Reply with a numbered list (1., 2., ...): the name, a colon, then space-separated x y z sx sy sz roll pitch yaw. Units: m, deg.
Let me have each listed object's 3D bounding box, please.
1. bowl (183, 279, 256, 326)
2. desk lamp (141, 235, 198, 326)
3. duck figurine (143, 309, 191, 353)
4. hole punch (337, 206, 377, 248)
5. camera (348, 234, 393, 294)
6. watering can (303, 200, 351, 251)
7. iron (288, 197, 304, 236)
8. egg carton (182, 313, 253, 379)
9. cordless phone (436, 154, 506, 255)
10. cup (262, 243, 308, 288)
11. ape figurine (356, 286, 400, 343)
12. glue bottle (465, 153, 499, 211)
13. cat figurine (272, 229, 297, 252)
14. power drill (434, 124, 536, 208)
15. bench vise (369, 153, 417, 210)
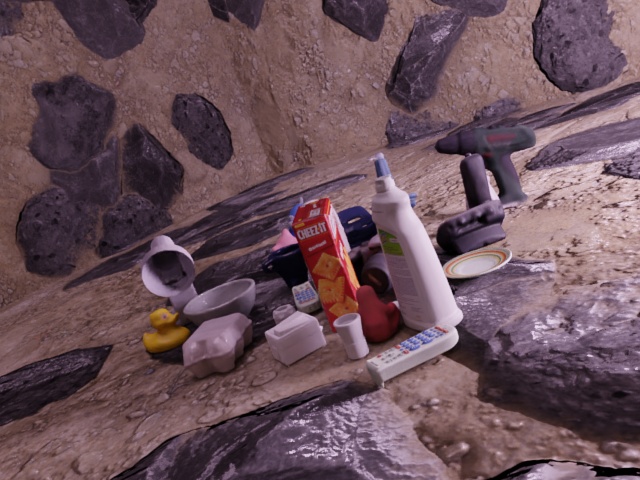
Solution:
1. bowl: -0.209 0.153 1.261 0.167 0.075 0.167 -19 13 5
2. desk lamp: -0.351 0.097 1.386 0.118 0.214 0.203 -23 14 -11
3. duck figurine: -0.348 0.196 1.267 0.104 0.086 0.077 -18 13 8
4. hole punch: 0.098 -0.039 1.546 0.109 0.091 0.101 -24 14 -17
5. camera: 0.112 0.048 1.154 0.142 0.101 0.137 -13 15 27
6. watering can: 0.014 0.004 1.272 0.101 0.194 0.172 -26 15 -25
7. iron: -0.053 -0.032 1.626 0.118 0.141 0.258 -17 14 13
8. egg carton: -0.190 0.195 1.077 0.107 0.069 0.150 -16 14 16
9. cordless phone: 0.299 -0.075 1.191 0.148 0.185 0.094 -23 14 -12
10. cup: -0.075 0.071 1.349 0.118 0.095 0.091 -28 16 -31
11. ape figurine: 0.086 0.116 0.939 0.077 0.092 0.076 -15 14 21
12. glue bottle: 0.357 -0.114 1.289 0.077 0.173 0.037 -9 18 40
13. cat figurine: -0.057 0.022 1.468 0.128 0.118 0.067 -22 14 -9
14. power drill: 0.413 -0.176 1.381 0.229 0.208 0.075 -18 14 8
15. bench vise: 0.185 -0.105 1.399 0.121 0.220 0.207 -21 13 -6
